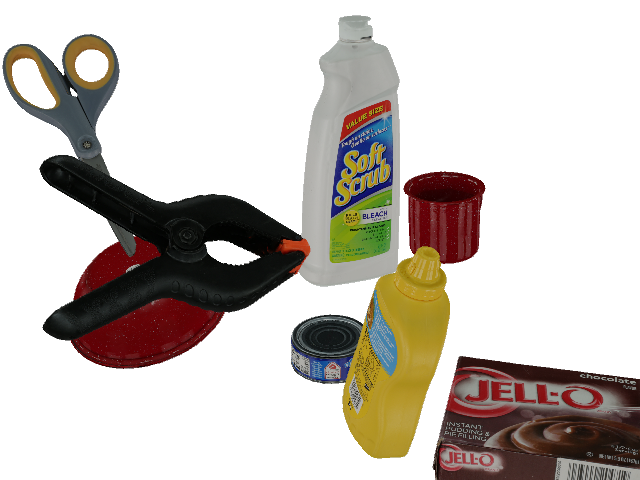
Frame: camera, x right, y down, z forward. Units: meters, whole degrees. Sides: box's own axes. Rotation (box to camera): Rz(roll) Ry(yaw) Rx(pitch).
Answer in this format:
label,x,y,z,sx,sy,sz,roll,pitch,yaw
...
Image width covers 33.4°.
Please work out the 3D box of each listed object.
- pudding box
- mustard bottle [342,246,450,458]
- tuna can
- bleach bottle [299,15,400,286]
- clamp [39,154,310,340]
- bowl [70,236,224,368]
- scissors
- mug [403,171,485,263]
label,x,y,z,sx,sy,sz,roll,pitch,yaw
pudding box,0.127,0.109,0.614,0.113,0.039,0.090,8,28,12
mustard bottle,0.066,0.085,0.889,0.058,0.192,0.096,2,37,-15
tuna can,0.011,0.114,1.132,0.086,0.034,0.086,-1,28,0
bleach bottle,0.026,-0.086,1.020,0.102,0.251,0.068,-9,24,-19
clamp,-0.093,-0.003,0.658,0.171,0.120,0.039,-4,-22,-28
bowl,-0.170,0.045,1.013,0.162,0.055,0.162,-8,41,7
scissors,-0.164,-0.085,0.810,0.096,0.202,0.016,-35,-18,-21
mug,0.151,-0.030,1.247,0.093,0.081,0.117,18,33,36
